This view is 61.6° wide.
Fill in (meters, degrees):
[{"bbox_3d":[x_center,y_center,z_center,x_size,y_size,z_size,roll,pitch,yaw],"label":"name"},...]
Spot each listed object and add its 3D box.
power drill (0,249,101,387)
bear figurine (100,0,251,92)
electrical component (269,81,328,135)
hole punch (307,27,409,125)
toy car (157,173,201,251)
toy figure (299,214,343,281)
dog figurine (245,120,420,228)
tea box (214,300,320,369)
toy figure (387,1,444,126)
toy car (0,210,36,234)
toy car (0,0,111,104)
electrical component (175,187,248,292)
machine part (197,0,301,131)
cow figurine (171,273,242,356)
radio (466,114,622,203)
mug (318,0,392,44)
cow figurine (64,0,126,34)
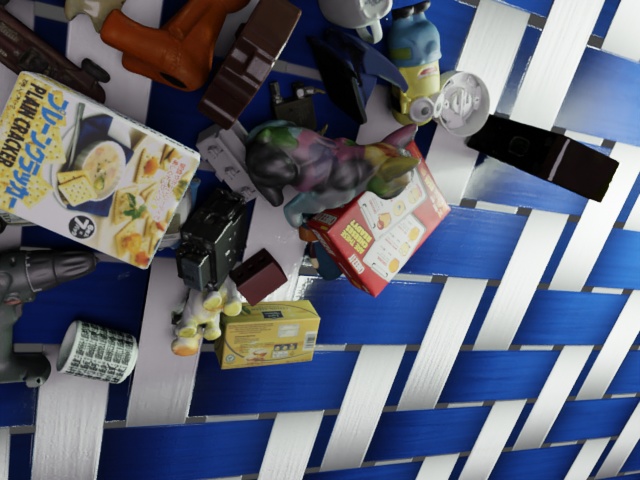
[{"bbox_3d":[-0.437,0.113,0.773,0.232,0.086,0.207,-2,120,-20],"label":"power drill"},{"bbox_3d":[-0.161,-0.290,0.663,0.132,0.120,0.195,22,88,-2],"label":"bear figurine"},{"bbox_3d":[-0.031,-0.189,0.806,0.078,0.045,0.102,-14,120,-17],"label":"electrical component"},{"bbox_3d":[0.055,-0.246,0.766,0.092,0.142,0.115,-33,137,-2],"label":"hole punch"},{"bbox_3d":[-0.229,-0.048,0.764,0.109,0.103,0.161,0,113,-22],"label":"toy car"},{"bbox_3d":[-0.002,-0.002,0.908,0.058,0.064,0.154,-8,121,23],"label":"toy figure"},{"bbox_3d":[0.028,-0.114,0.755,0.219,0.108,0.191,-18,136,24],"label":"dog figurine"},{"bbox_3d":[-0.095,0.164,0.949,0.169,0.068,0.098,2,114,-23],"label":"tea box"},{"bbox_3d":[0.144,-0.264,0.822,0.082,0.089,0.180,-13,112,-2],"label":"toy figure"},{"bbox_3d":[-0.374,-0.048,0.718,0.202,0.074,0.056,-5,120,-21],"label":"toy car"},{"bbox_3d":[-0.355,-0.223,0.650,0.089,0.053,0.202,-45,125,8],"label":"toy car"},{"bbox_3d":[-0.158,0.007,0.789,0.058,0.134,0.114,19,139,12],"label":"electrical component"},{"bbox_3d":[-0.093,-0.228,0.682,0.056,0.179,0.179,31,101,-19],"label":"machine part"},{"bbox_3d":[-0.197,0.114,0.876,0.068,0.098,0.167,20,126,-36],"label":"cow figurine"},{"bbox_3d":[0.356,-0.142,0.884,0.131,0.230,0.073,15,106,-25],"label":"radio"},{"bbox_3d":[0.055,-0.319,0.738,0.081,0.107,0.109,-28,121,-6],"label":"mug"},{"bbox_3d":[-0.294,-0.328,0.605,0.127,0.086,0.194,-28,122,0],"label":"cow figurine"}]
